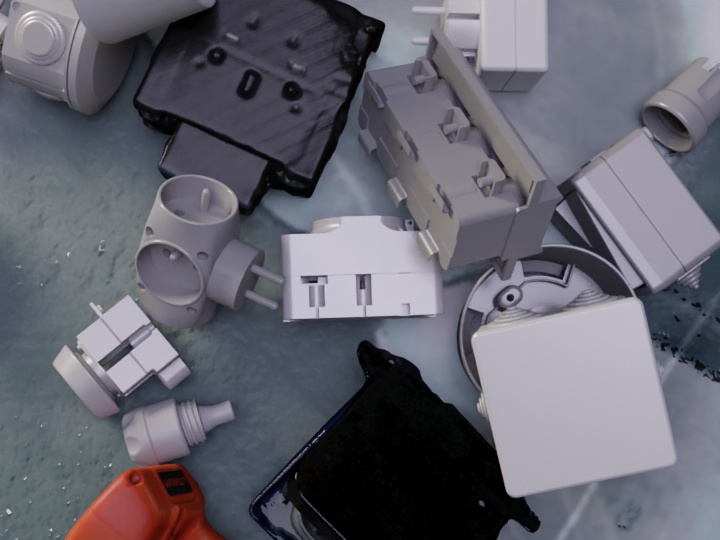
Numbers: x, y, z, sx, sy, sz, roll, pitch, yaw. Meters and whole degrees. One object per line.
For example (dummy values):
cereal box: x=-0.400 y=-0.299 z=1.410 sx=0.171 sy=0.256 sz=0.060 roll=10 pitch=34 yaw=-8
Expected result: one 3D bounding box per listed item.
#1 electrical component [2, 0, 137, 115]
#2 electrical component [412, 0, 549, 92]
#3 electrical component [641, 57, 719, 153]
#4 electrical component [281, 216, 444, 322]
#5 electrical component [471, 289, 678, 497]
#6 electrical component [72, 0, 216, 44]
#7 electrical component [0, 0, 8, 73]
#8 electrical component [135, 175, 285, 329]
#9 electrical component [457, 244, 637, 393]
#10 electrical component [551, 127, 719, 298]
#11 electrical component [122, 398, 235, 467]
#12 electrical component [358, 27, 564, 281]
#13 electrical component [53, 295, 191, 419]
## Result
electrical component: x=-0.161 y=-0.132 z=0.607 sx=0.051 sy=0.080 sz=0.080 roll=19 pitch=83 yaw=4
electrical component: x=0.069 y=-0.144 z=0.638 sx=0.077 sy=0.047 sz=0.065 roll=1 pitch=84 yaw=-4
electrical component: x=0.199 y=-0.100 z=0.647 sx=0.040 sy=0.040 sz=0.046 roll=45 pitch=77 yaw=1
electrical component: x=0.000 y=0.000 z=0.618 sx=0.089 sy=0.050 sz=0.055 roll=-2 pitch=85 yaw=-4
electrical component: x=0.111 y=0.064 z=0.569 sx=0.100 sy=0.048 sz=0.099 roll=-13 pitch=93 yaw=7
electrical component: x=-0.114 y=-0.173 z=0.558 sx=0.064 sy=0.099 sz=0.099 roll=-11 pitch=85 yaw=10
electrical component: x=-0.234 y=-0.137 z=0.621 sx=0.064 sy=0.042 sz=0.081 roll=31 pitch=84 yaw=-2
electrical component: x=-0.079 y=-0.002 z=0.593 sx=0.079 sy=0.077 sz=0.044 roll=24 pitch=39 yaw=8
electrical component: x=0.104 y=0.037 z=0.614 sx=0.099 sy=0.064 sz=0.099 roll=0 pitch=84 yaw=-4
electrical component: x=0.160 y=-0.023 z=0.625 sx=0.061 sy=0.061 sz=0.096 roll=-36 pitch=88 yaw=-6
electrical component: x=-0.102 y=0.089 z=0.611 sx=0.061 sy=0.035 sz=0.035 roll=-17 pitch=86 yaw=-7
electrical component: x=0.049 y=-0.061 z=0.585 sx=0.063 sy=0.078 sz=0.121 roll=-15 pitch=55 yaw=-19
electrical component: x=-0.138 y=0.051 z=0.607 sx=0.055 sy=0.048 sz=0.066 roll=-40 pitch=88 yaw=-14
